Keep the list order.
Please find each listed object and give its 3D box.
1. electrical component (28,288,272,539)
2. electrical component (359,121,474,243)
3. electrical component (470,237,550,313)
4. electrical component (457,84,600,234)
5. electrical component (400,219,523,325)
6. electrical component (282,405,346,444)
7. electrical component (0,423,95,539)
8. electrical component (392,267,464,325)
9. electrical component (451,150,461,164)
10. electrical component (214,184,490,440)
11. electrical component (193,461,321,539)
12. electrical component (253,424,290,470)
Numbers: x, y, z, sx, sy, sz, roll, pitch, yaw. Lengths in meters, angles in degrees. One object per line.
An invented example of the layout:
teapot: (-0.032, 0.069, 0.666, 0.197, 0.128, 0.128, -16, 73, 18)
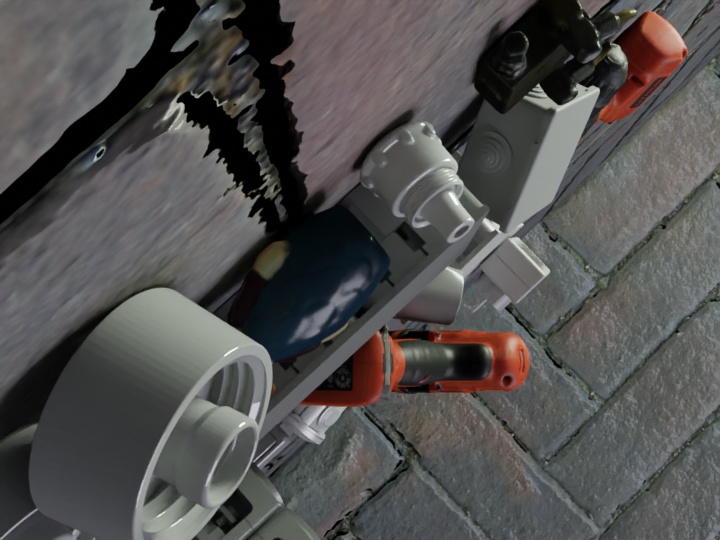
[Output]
electrical component: (-0.078, 0.068, 0.450, 0.108, 0.060, 0.108, -54, 158, -33)
electrical component: (0.033, -0.042, 0.556, 0.048, 0.062, 0.048, -33, 160, -14)
electrical component: (0.131, 0.012, 0.993, 0.076, 0.047, 0.083, -45, 173, 11)
electrical component: (0.106, -0.082, 0.703, 0.100, 0.048, 0.099, -31, 146, -55)
electrical component: (0.073, -0.021, 0.932, 0.105, 0.060, 0.186, -45, 173, 13)
electrical component: (-0.051, 0.108, 0.928, 0.051, 0.080, 0.080, -48, 173, -4)
electrical component: (-0.164, 0.115, 0.486, 0.099, 0.064, 0.099, -44, 160, -21)
electrical component: (0.038, -0.004, 0.816, 0.044, 0.077, 0.079, 134, -33, -74)
electrical component: (0.057, -0.045, 0.774, 0.064, 0.042, 0.081, -38, 171, -11)
electrical component: (-0.017, 0.016, 0.642, 0.186, 0.060, 0.105, -42, 173, -10)
electrical component: (-0.091, 0.160, 0.715, 0.062, 0.150, 0.089, -39, 172, -25)
electrical component: (-0.114, 0.152, 0.902, 0.096, 0.061, 0.061, -43, 173, -6)
